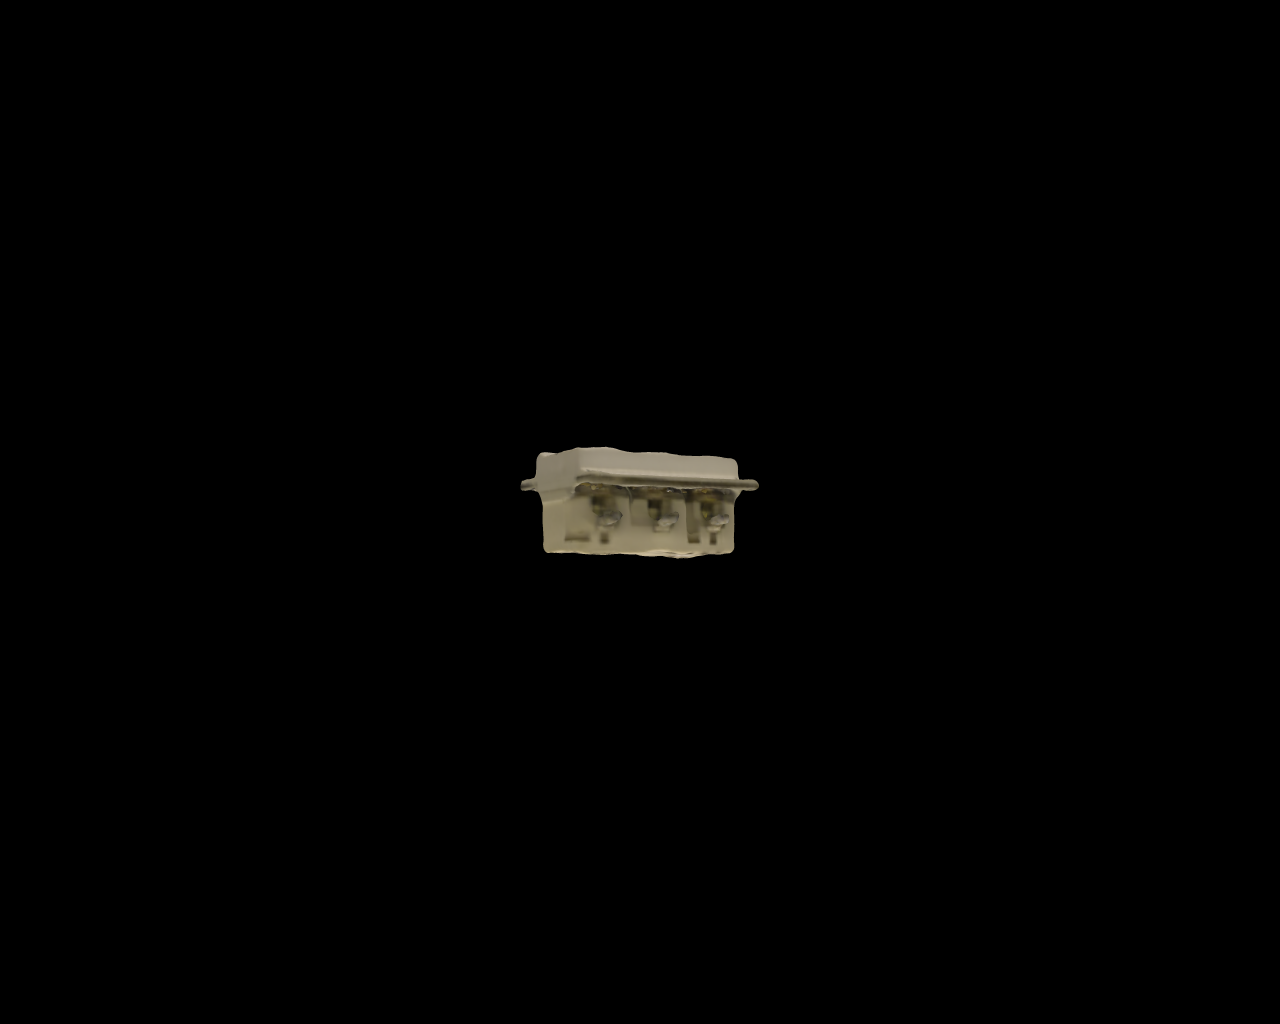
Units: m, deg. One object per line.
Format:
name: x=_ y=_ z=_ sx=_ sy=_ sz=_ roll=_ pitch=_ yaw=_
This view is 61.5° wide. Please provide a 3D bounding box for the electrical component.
electrical component: x=0.001 y=-0.003 z=0.650 sx=0.121 sy=0.063 sz=0.078 roll=3 pitch=-5 yaw=-37
